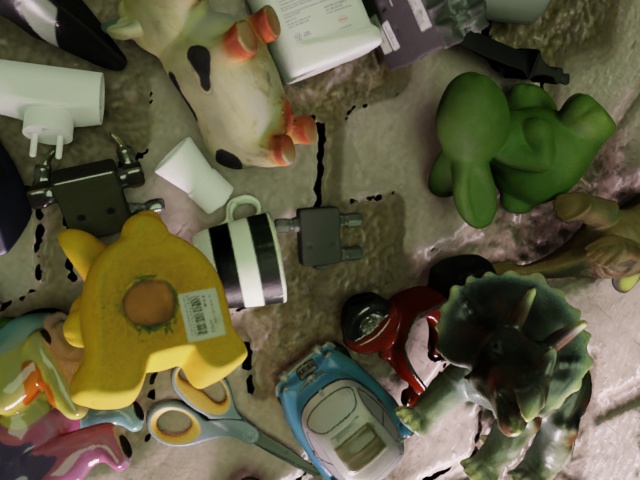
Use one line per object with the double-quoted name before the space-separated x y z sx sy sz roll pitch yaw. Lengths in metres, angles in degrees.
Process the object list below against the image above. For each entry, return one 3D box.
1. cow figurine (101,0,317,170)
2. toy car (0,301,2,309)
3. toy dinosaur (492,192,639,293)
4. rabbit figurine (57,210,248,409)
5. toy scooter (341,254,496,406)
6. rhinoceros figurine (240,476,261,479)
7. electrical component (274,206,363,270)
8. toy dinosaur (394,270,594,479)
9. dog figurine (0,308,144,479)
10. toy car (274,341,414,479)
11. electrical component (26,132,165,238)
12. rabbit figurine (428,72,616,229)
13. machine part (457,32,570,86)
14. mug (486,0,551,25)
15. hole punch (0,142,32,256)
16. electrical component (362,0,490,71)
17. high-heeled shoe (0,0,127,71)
"cow figurine" -0.095 -0.150 0.456 0.194 0.127 0.085 66 33 -29
"toy car" -0.350 0.106 0.422 0.202 0.073 0.056 -39 105 -9
"toy dinosaur" 0.401 -0.035 0.560 0.472 0.198 0.105 -20 67 15
"rabbit figurine" -0.156 0.059 0.436 0.122 0.173 0.162 -20 79 -30
"toy scooter" 0.117 0.100 0.568 0.184 0.075 0.135 -19 104 -12
"rhinoceros figurine" -0.029 0.314 0.554 0.190 0.073 0.112 40 73 -16
"electrical component" -0.001 -0.002 0.545 0.094 0.021 0.063 -4 99 -17
"toy dinosaur" 0.214 0.150 0.545 0.404 0.131 0.192 28 100 -49
"dog figurine" -0.272 0.181 0.441 0.219 0.108 0.191 -31 106 -9
"toy car" 0.031 0.185 0.535 0.109 0.103 0.161 -36 107 -8
"electrical component" -0.197 -0.045 0.470 0.102 0.045 0.078 -21 131 -11
"rabbit figurine" 0.173 -0.100 0.541 0.170 0.121 0.159 17 114 -33
"machine part" 0.184 -0.193 0.557 0.139 0.084 0.039 20 115 -10
"mug" 0.169 -0.274 0.535 0.107 0.081 0.109 -2 102 -9
"hole punch" -0.275 -0.048 0.401 0.092 0.142 0.115 0 110 -16
"electrical component" 0.079 -0.221 0.483 0.058 0.134 0.114 -29 106 -13
"high-heeled shoe" -0.282 -0.172 0.398 0.145 0.086 0.248 -39 134 12
